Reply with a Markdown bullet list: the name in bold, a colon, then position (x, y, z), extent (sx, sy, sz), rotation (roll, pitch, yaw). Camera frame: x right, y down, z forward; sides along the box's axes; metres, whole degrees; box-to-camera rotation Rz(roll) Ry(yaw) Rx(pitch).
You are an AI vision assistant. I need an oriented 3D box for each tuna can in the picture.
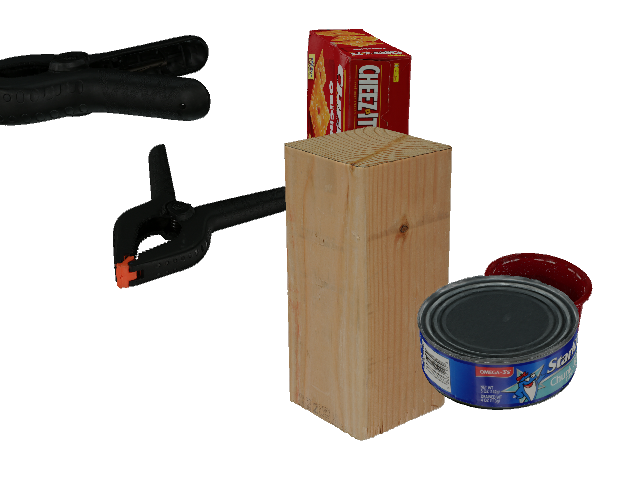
- **tuna can**: position (0.096, 0.054, 0.580), extent (0.086, 0.034, 0.086), rotation (-5, 28, 3)

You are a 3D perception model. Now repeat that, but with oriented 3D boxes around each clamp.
- **clamp**: position (-0.148, -0.025, 1.055), extent (0.165, 0.036, 0.209), rotation (23, 41, 21)
- **clamp**: position (-0.147, -0.102, 0.671), extent (0.171, 0.039, 0.120), rotation (1, 20, 3)

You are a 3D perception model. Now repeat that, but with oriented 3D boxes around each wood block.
- **wood block**: position (0.035, 0.029, 0.796), extent (0.090, 0.206, 0.090), rotation (-15, 24, -37)

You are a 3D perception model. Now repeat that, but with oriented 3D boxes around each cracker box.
- **cracker box**: position (0.035, -0.129, 1.127), extent (0.072, 0.164, 0.214), rotation (-3, 19, -9)

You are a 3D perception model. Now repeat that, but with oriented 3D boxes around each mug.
- **mug**: position (0.188, 0.063, 0.960), extent (0.093, 0.081, 0.117), rotation (-1, 30, -4)
